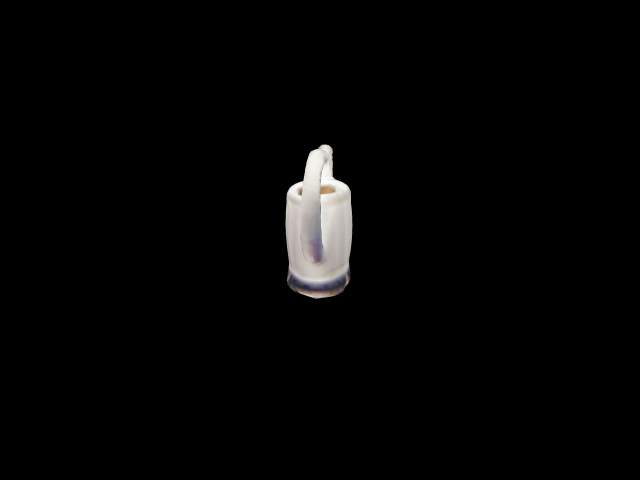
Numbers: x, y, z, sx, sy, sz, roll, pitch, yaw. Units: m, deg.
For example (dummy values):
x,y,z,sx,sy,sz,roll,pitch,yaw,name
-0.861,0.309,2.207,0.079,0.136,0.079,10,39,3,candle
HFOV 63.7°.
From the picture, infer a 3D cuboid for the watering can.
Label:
x,y,z,sx,sy,sz,roll,pitch,yaw,name
0.003,-0.043,0.850,0.104,0.221,0.352,1,17,5,watering can
